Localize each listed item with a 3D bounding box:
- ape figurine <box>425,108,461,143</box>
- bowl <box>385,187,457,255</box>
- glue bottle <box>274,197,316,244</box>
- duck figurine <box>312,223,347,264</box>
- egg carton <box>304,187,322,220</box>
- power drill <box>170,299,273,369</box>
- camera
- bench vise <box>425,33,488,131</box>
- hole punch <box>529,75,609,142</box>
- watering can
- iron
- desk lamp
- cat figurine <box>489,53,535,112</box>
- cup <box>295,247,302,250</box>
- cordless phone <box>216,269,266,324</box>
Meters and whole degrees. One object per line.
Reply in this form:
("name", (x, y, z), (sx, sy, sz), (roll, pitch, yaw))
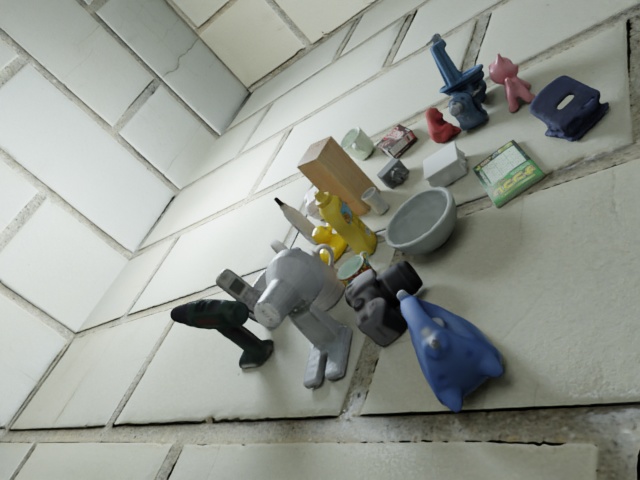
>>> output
("ape figurine", (0.302, -0.298, 1.458), (0.076, 0.092, 0.078), (-31, 28, 29))
("bowl", (0.220, -0.027, 1.182), (0.167, 0.075, 0.167), (-35, 26, 21))
("glue bottle", (-0.065, -0.057, 1.558), (0.037, 0.173, 0.078), (-51, 25, -12))
("duck figurine", (0.013, 0.005, 1.443), (0.077, 0.086, 0.105), (-8, 44, 53))
("egg carton", (0.021, -0.129, 1.662), (0.150, 0.069, 0.107), (-39, 25, 12))
("power drill", (-0.221, 0.212, 1.337), (0.229, 0.209, 0.076), (-20, 35, 43))
("camera", (0.125, 0.104, 1.096), (0.136, 0.101, 0.143), (-39, 25, 14))
("bench vise", (0.339, -0.394, 1.394), (0.121, 0.220, 0.207), (-34, 27, 24))
("hole punch", (0.483, -0.259, 1.115), (0.108, 0.091, 0.101), (-45, 24, 0))
("watering can", (-0.045, 0.075, 1.293), (0.100, 0.194, 0.173), (-8, 44, 53))
("iron", (0.174, 0.143, 0.907), (0.118, 0.142, 0.257), (-42, 24, 6))
("desk lamp", (-0.035, 0.147, 1.141), (0.117, 0.214, 0.203), (-30, 29, 30))
("cat figurine", (0.438, -0.379, 1.340), (0.067, 0.118, 0.128), (-32, 27, 26))
("cup", (-0.060, 0.090, 1.415), (0.118, 0.095, 0.091), (-51, 25, -13))
("cordless phone", (-0.159, 0.112, 1.424), (0.094, 0.185, 0.148), (-12, 41, 50))
